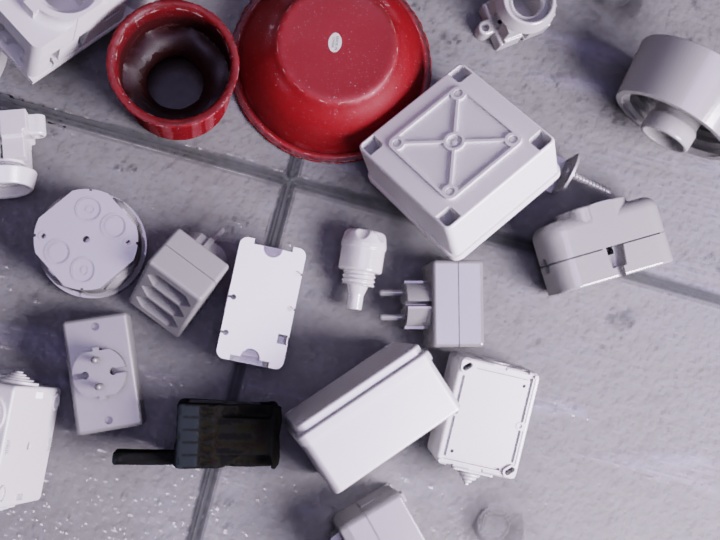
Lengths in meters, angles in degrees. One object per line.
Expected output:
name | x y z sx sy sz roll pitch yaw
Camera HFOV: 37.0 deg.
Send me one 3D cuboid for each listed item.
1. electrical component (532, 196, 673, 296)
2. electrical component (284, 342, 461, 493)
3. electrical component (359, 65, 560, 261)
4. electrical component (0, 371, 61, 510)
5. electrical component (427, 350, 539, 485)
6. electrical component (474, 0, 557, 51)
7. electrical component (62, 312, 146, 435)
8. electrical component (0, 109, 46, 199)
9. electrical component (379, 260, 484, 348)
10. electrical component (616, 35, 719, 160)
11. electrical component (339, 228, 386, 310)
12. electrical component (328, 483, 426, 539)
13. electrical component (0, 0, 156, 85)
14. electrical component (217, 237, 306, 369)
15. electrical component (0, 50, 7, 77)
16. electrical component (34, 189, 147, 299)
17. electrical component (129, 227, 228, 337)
electrical component | 0.188 -0.021 0.842 0.095 0.054 0.059 -16 87 -8
electrical component | 0.006 0.104 0.781 0.109 0.109 0.056 -33 92 -9
electrical component | 0.075 -0.082 0.811 0.109 0.056 0.108 -40 61 -8
electrical component | -0.254 0.119 0.753 0.048 0.099 0.099 9 84 7
electrical component | 0.090 0.114 0.818 0.062 0.061 0.096 13 91 -5
electrical component | 0.127 -0.205 0.850 0.066 0.055 0.048 -23 88 -8
electrical component | -0.186 0.074 0.776 0.047 0.076 0.083 -9 86 -8
electrical component | -0.265 -0.085 0.796 0.066 0.048 0.055 -6 78 -8
electrical component | 0.052 0.027 0.824 0.077 0.047 0.065 0 85 -7
electrical component | 0.251 -0.127 0.835 0.108 0.108 0.060 32 88 -3
electrical component | 0.000 0.000 0.827 0.035 0.035 0.061 9 86 -6
electrical component | 0.023 0.216 0.796 0.061 0.062 0.096 -29 89 -9
electrical component | -0.199 -0.237 0.782 0.105 0.060 0.186 48 64 -2
electrical component | -0.075 0.026 0.804 0.050 0.056 0.089 12 84 -6
electrical component | -0.319 -0.174 0.789 0.108 0.060 0.108 1 85 -7
electrical component | -0.199 -0.020 0.795 0.080 0.051 0.080 1 85 -7
electrical component | -0.125 -0.002 0.800 0.047 0.065 0.076 37 53 -3
